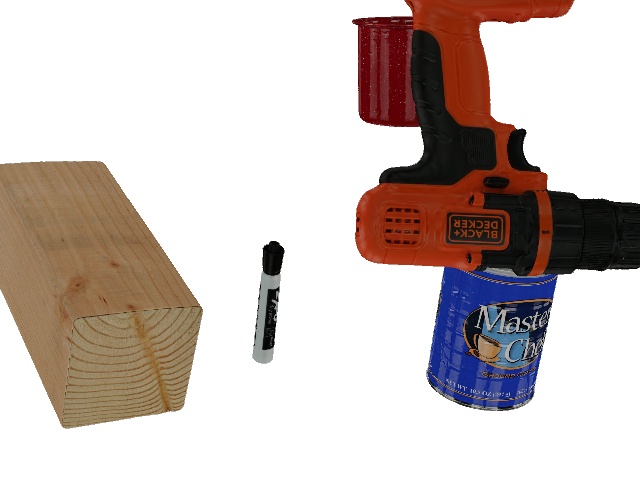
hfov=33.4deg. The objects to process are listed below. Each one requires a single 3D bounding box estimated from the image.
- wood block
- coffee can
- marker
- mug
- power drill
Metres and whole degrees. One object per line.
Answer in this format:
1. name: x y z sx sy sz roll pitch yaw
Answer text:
1. wood block: -0.171 0.030 0.774 0.090 0.091 0.206 -4 33 -31
2. coffee can: 0.157 0.069 0.976 0.103 0.140 0.103 5 23 -2
3. marker: -0.047 0.055 0.950 0.020 0.121 0.020 6 28 -3
4. mug: 0.082 -0.139 0.869 0.117 0.081 0.093 -8 17 -25
5. power drill: 0.115 -0.073 0.631 0.184 0.187 0.057 2 -1 -5
